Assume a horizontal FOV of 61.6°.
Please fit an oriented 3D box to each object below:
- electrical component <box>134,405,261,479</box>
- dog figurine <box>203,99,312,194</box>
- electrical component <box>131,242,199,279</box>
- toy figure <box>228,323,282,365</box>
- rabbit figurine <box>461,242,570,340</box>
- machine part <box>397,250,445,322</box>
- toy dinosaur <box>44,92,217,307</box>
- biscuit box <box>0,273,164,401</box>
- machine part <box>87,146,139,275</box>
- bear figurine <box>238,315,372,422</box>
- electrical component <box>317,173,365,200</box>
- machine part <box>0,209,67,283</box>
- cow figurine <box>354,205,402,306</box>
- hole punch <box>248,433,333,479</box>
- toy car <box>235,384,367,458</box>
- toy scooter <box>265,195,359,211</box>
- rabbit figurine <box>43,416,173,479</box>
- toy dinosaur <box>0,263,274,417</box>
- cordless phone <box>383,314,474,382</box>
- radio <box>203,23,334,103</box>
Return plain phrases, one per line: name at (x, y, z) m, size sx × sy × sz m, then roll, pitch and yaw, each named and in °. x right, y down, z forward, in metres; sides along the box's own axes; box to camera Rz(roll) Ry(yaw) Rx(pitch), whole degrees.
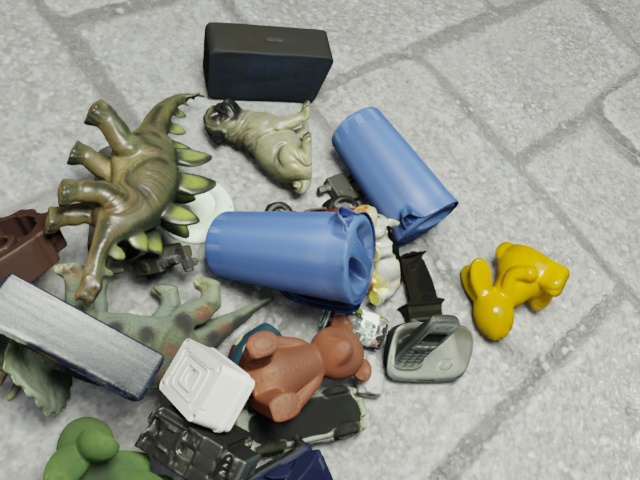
electrical component at (-0.145, 0.261, 0.682) m, size 0.134 × 0.115 × 0.058 m, roll 24°, pitch 86°, yaw 15°
dog figurine at (-0.110, -0.163, 0.957) m, size 0.191 × 0.121 × 0.172 m, roll -3°, pitch 61°, yaw -4°
electrical component at (-0.231, 0.034, 0.804) m, size 0.078 × 0.102 × 0.045 m, roll -52°, pitch 126°, yaw -63°
toy figure at (-0.119, 0.188, 0.788) m, size 0.064 × 0.057 × 0.154 m, roll 28°, pitch 57°, yaw 27°
rabbit figurine at (0.330, 0.091, 0.953) m, size 0.162 × 0.122 × 0.173 m, roll 37°, pitch 78°, yaw 6°
machine part at (0.171, 0.085, 0.944) m, size 0.084 × 0.039 × 0.139 m, roll -3°, pitch 66°, yaw -11°
toy dinosaur at (-0.259, -0.103, 0.785) m, size 0.198 × 0.105 × 0.471 m, roll 27°, pitch 45°, yaw -29°
biscuit box at (-0.288, 0.119, 0.632) m, size 0.202 × 0.059 × 0.063 m, roll 34°, pitch 64°, yaw -15°
machine part at (-0.315, -0.058, 0.837) m, size 0.079 × 0.079 × 0.243 m, roll 3°, pitch 64°, yaw -17°
bear figurine at (-0.009, 0.170, 0.747) m, size 0.196 × 0.132 × 0.120 m, roll -13°, pitch 75°, yaw -23°
electrical component at (0.040, -0.091, 0.997) m, size 0.094 × 0.021 × 0.063 m, roll -22°, pitch 73°, yaw -34°
machine part at (-0.432, 0.024, 0.718) m, size 0.179 × 0.056 × 0.179 m, roll -14°, pitch 31°, yaw 8°
cow figurine at (0.101, 0.016, 0.897) m, size 0.098 × 0.068 × 0.167 m, roll -22°, pitch 116°, yaw -40°
hole punch at (-0.028, 0.342, 0.696) m, size 0.116 × 0.092 × 0.142 m, roll -24°, pitch 100°, yaw -25°
toy car at (-0.026, 0.263, 0.781) m, size 0.202 × 0.056 × 0.073 m, roll -5°, pitch 59°, yaw -21°
toy scooter at (-0.002, -0.003, 0.912) m, size 0.184 × 0.075 × 0.135 m, roll -6°, pitch 68°, yaw -18°
rabbit figurine at (-0.271, 0.287, 0.649) m, size 0.121 × 0.159 × 0.170 m, roll -39°, pitch 65°, yaw -20°
toy dinosaur at (-0.255, 0.142, 0.739) m, size 0.405 × 0.131 × 0.192 m, roll 7°, pitch 75°, yaw -19°
cordless phone at (0.188, 0.153, 0.831) m, size 0.147 × 0.184 × 0.089 m, roll 5°, pitch 58°, yaw -15°
radio at (-0.102, -0.328, 1.011) m, size 0.230 × 0.131 × 0.073 m, roll -2°, pitch 65°, yaw -19°
